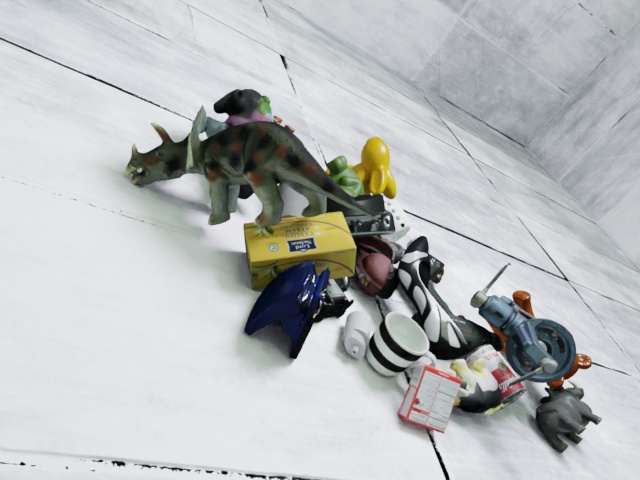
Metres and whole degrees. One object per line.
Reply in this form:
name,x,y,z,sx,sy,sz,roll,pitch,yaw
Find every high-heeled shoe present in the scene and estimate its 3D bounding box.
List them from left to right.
high-heeled shoe,0.211,0.093,0.959,0.086,0.145,0.249,63,40,-49

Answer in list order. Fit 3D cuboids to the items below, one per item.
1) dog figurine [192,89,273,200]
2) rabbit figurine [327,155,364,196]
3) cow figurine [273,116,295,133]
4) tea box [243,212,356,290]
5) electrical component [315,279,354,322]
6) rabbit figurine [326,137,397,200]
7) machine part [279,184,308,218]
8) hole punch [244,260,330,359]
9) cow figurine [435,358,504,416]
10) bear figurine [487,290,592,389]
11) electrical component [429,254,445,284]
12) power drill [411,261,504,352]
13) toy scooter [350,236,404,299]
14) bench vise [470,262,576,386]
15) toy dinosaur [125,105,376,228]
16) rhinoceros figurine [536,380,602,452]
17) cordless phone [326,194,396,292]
dog figurine,-0.136,-0.175,1.023,0.219,0.191,0.108,48,-3,37
rabbit figurine,0.045,-0.078,1.141,0.159,0.121,0.170,52,12,-15
cow figurine,-0.114,-0.202,1.161,0.085,0.127,0.195,19,19,-31
tea box,-0.035,0.016,0.875,0.170,0.068,0.098,-8,42,-12
electrical component,-0.005,0.078,0.914,0.075,0.047,0.119,-5,49,-52
rabbit figurine,0.105,-0.156,1.261,0.122,0.173,0.162,6,36,-50
machine part,-0.050,-0.057,1.037,0.079,0.079,0.243,28,28,-17
hole punch,-0.044,0.091,0.788,0.092,0.115,0.142,27,28,-1
cow figurine,0.241,0.256,0.908,0.167,0.068,0.098,8,45,-41
bear figurine,0.450,0.207,1.115,0.131,0.120,0.196,63,-7,-20
electrical component,0.236,0.055,1.206,0.102,0.078,0.045,29,52,-4
power drill,0.251,0.140,1.090,0.232,0.086,0.207,9,46,-37
toy scooter,0.094,0.036,1.061,0.135,0.075,0.184,27,31,-2
bench vise,0.373,0.175,0.971,0.223,0.129,0.240,50,14,3
toy dinosaur,-0.107,-0.124,0.856,0.405,0.192,0.131,0,19,22
rhinoceros figurine,0.480,0.338,1.055,0.190,0.073,0.112,-4,38,-49
cordless phone,0.068,0.011,0.993,0.147,0.088,0.184,-3,55,6
